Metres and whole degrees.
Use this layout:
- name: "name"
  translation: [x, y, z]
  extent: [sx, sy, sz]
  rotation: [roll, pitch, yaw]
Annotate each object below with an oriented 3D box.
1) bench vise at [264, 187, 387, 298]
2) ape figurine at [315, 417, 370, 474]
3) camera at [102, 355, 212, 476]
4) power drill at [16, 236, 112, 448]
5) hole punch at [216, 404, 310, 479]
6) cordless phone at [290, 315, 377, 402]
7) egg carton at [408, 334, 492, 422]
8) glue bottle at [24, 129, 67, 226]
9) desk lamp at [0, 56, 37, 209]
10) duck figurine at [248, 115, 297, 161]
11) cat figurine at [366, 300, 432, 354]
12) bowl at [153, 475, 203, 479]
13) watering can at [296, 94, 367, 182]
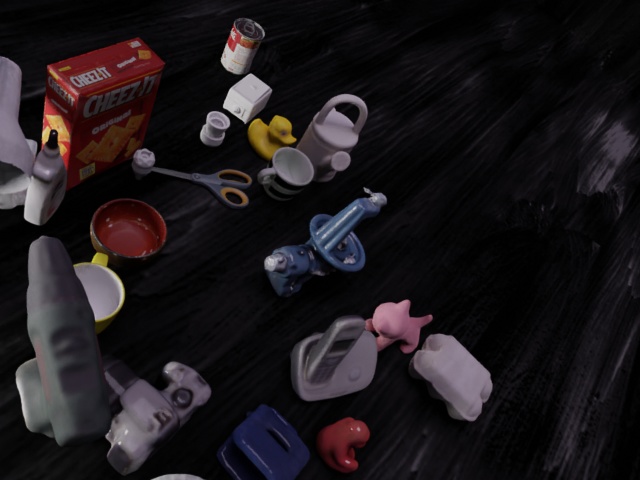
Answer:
- name: "bench vise"
  translation: [0.017, 0.012, 0.951]
  extent: [0.121, 0.219, 0.208]
  rotation: [45, 47, 7]
- name: "ape figurine"
  translation: [0.041, 0.294, 0.841]
  extent: [0.076, 0.092, 0.078]
  rotation: [30, 47, -7]
- name: "camera"
  translation: [-0.234, 0.202, 0.743]
  extent: [0.137, 0.100, 0.143]
  rotation: [43, 47, 5]
- name: "power drill"
  translation: [-0.308, 0.139, 0.673]
  extent: [0.076, 0.208, 0.229]
  rotation: [-10, 62, -35]
- name: "hole punch"
  translation: [-0.071, 0.284, 0.784]
  extent: [0.108, 0.091, 0.101]
  rotation: [45, 47, 7]
- name: "cordless phone"
  translation: [0.043, 0.168, 0.873]
  extent: [0.148, 0.185, 0.094]
  rotation: [-5, 59, -33]
- name: "egg carton"
  translation: [0.231, 0.240, 1.008]
  extent: [0.150, 0.069, 0.107]
  rotation: [44, 47, 6]
- name: "glue bottle"
  translation: [-0.392, -0.097, 0.826]
  extent: [0.037, 0.173, 0.078]
  rotation: [22, 48, -14]
- name: "desk lamp"
  translation: [-0.454, -0.132, 0.788]
  extent: [0.118, 0.213, 0.203]
  rotation: [8, 53, -25]
- name: "duck figurine"
  translation: [-0.091, -0.214, 1.150]
  extent: [0.104, 0.086, 0.078]
  rotation: [42, 47, 4]
- name: "cat figurine"
  translation: [0.135, 0.144, 0.992]
  extent: [0.128, 0.117, 0.067]
  rotation: [5, 54, -27]
- name: "bowl"
  translation: [-0.176, 0.369, 0.670]
  extent: [0.168, 0.074, 0.167]
  rotation: [16, 50, -20]
- name: "watering can"
  translation: [0.028, -0.205, 1.139]
  extent: [0.101, 0.193, 0.172]
  rotation: [-9, 62, -35]
